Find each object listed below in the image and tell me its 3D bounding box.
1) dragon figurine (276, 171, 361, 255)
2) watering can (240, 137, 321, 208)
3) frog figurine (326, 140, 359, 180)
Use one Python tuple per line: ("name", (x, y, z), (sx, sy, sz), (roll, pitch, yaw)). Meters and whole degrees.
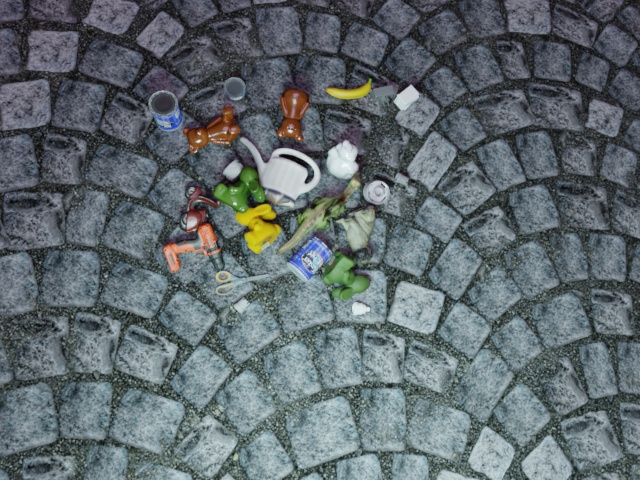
("dragon figurine", (0.006, -0.094, 1.865), (0.122, 0.240, 0.415), (44, 74, -3))
("watering can", (-0.175, -0.253, 1.947), (0.348, 0.102, 0.227), (20, 76, 7))
("frog figurine", (0.093, -0.303, 1.961), (0.123, 0.158, 0.138), (-38, 86, -11))
